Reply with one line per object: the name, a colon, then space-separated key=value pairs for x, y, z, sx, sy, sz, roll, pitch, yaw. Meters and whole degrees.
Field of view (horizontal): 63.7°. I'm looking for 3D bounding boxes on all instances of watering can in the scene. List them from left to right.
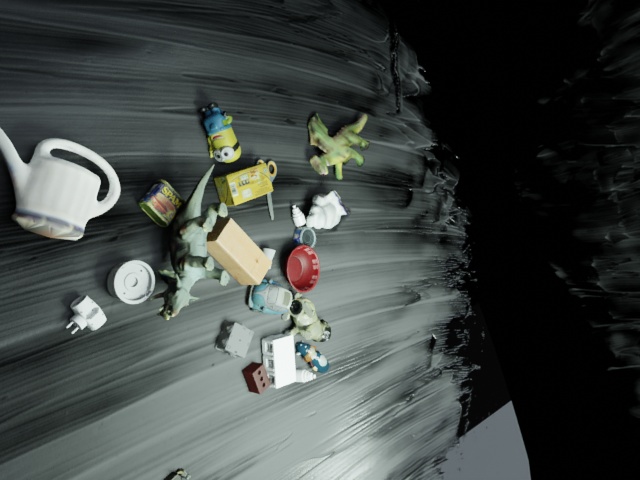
watering can: x=-0.615 y=-0.128 z=1.140 sx=0.344 sy=0.104 sz=0.227 roll=25 pitch=70 yaw=-44

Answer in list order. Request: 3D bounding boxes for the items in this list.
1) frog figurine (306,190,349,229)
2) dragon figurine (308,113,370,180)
frog figurine: x=0.006 y=-0.092 z=1.833 sx=0.161 sy=0.124 sz=0.134 roll=-40 pitch=131 yaw=-22
dragon figurine: x=0.059 y=-0.386 z=1.926 sx=0.240 sy=0.121 sz=0.420 roll=36 pitch=52 yaw=-31
